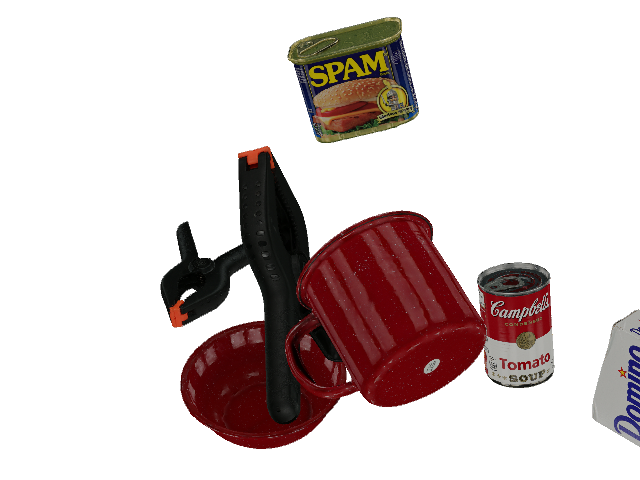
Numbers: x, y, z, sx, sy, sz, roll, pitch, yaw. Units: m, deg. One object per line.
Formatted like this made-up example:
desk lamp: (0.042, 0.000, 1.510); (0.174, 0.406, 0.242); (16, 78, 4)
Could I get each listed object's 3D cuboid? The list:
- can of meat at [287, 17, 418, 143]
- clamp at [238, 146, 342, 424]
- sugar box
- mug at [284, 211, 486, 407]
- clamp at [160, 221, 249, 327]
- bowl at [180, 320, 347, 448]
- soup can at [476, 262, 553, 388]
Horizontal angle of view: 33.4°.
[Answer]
can of meat: (0.031, -0.140, 0.944); (0.102, 0.084, 0.057); (-12, 28, 10)
clamp: (-0.024, 0.029, 0.866); (0.036, 0.210, 0.164); (-12, 1, 18)
sugar box: (0.291, 0.132, 0.791); (0.176, 0.093, 0.048); (27, 35, 36)
mug: (0.034, 0.049, 0.627); (0.117, 0.081, 0.093); (-31, -31, 1)
clamp: (-0.126, 0.036, 1.241); (0.120, 0.039, 0.171); (-2, 39, 12)
bowl: (-0.053, 0.151, 1.045); (0.162, 0.055, 0.162); (-3, 37, 2)
soup can: (0.188, 0.081, 1.022); (0.068, 0.102, 0.068); (-7, 22, 3)
